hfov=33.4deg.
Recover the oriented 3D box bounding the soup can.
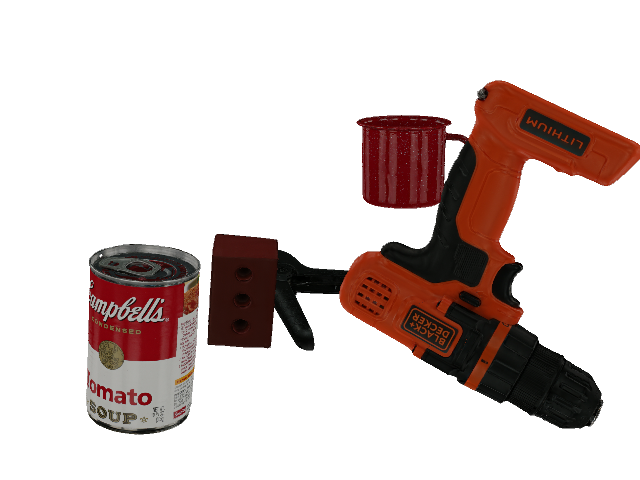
[{"bbox_3d":[-0.112,0.061,0.669,0.068,0.102,0.068,5,18,-2],"label":"soup can"}]

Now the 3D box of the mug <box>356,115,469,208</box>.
[{"bbox_3d":[0.094,-0.078,1.059,0.117,0.081,0.093,1,14,6],"label":"mug"}]

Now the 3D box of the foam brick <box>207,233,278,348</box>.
[{"bbox_3d":[-0.062,0.040,0.861,0.053,0.078,0.051,3,18,-3],"label":"foam brick"}]

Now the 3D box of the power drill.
[{"bbox_3d":[0.126,0.008,0.677,0.184,0.188,0.057,28,11,9],"label":"power drill"}]

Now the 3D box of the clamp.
[{"bbox_3d":[-0.043,0.053,1.183,0.210,0.036,0.164,17,31,25],"label":"clamp"}]
